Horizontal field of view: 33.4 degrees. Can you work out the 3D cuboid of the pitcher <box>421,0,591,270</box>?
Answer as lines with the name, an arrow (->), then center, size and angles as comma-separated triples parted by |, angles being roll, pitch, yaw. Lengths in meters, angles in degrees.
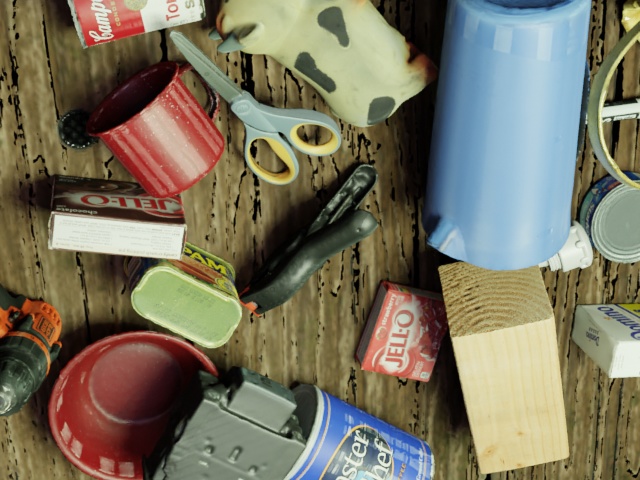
pitcher -> 0.162, -0.109, 0.891 | 0.145, 0.149, 0.243 | 3, 131, 5

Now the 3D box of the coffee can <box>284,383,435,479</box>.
coffee can -> 0.025, 0.214, 1.038 | 0.140, 0.103, 0.103 | 29, 103, -21

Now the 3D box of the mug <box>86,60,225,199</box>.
mug -> -0.127, -0.098, 0.896 | 0.117, 0.093, 0.081 | -54, 123, -27

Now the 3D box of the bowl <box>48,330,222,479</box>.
bowl -> -0.170, 0.146, 0.995 | 0.162, 0.055, 0.162 | -4, 112, -10

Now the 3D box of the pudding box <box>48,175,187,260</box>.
pudding box -> -0.172, -0.020, 0.909 | 0.113, 0.090, 0.039 | 3, 111, -13

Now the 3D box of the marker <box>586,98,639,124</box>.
marker -> 0.253, -0.118, 0.998 | 0.121, 0.020, 0.020 | -8, 113, -9

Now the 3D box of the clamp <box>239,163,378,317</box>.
clamp -> -0.006, 0.001, 0.961 | 0.172, 0.120, 0.039 | -38, 103, 28

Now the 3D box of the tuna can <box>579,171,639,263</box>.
tuna can -> 0.297, -0.023, 1.038 | 0.086, 0.034, 0.086 | -4, 112, -10

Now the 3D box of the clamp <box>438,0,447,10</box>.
clamp -> 0.166, -0.234, 0.901 | 0.209, 0.036, 0.165 | 14, 106, -36

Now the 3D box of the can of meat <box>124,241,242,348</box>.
can of meat -> -0.121, 0.043, 0.949 | 0.102, 0.084, 0.057 | 28, 103, -20

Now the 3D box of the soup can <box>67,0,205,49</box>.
soup can -> -0.149, -0.198, 0.855 | 0.102, 0.068, 0.068 | -15, 114, -7

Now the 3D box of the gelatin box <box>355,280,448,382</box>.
gelatin box -> 0.083, 0.090, 1.040 | 0.073, 0.030, 0.089 | 13, 108, -16

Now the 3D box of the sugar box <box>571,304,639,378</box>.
sugar box -> 0.353, 0.097, 1.066 | 0.176, 0.093, 0.048 | 2, 110, -13

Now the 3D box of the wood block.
wood block -> 0.174, 0.117, 0.998 | 0.090, 0.091, 0.206 | -12, 132, 6

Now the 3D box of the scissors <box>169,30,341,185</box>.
scissors -> -0.044, -0.115, 0.887 | 0.096, 0.016, 0.201 | -16, 143, 7

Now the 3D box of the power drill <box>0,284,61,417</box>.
power drill -> -0.291, 0.048, 0.871 | 0.057, 0.184, 0.187 | -37, 105, 4
